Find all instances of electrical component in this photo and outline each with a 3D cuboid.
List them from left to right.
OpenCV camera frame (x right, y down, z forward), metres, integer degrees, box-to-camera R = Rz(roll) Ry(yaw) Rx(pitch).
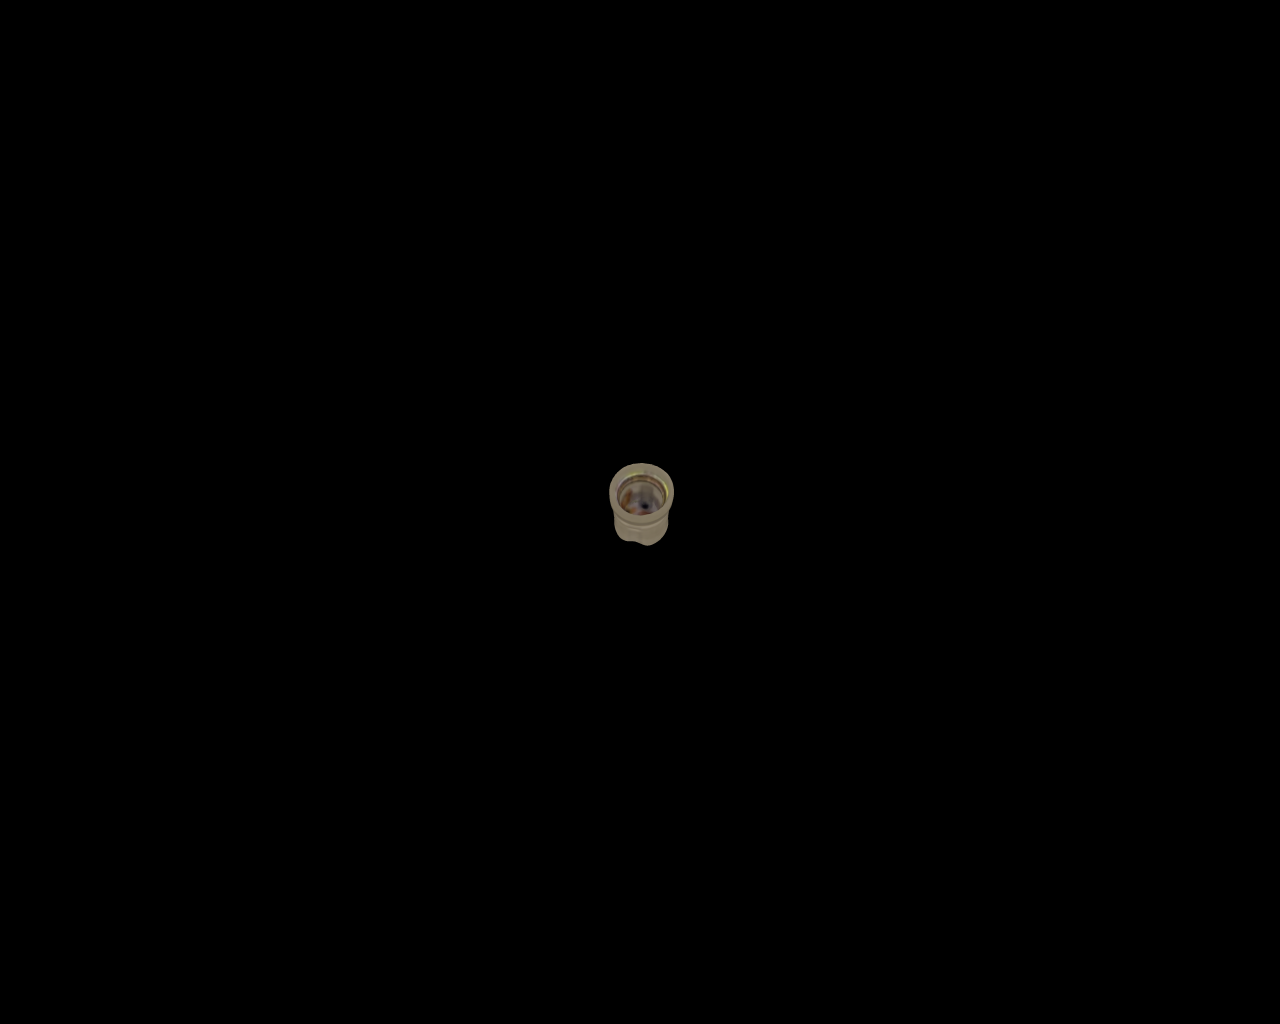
[{"bbox_3d":[0.001,-0.003,0.650,0.040,0.040,0.046,0,-30,0],"label":"electrical component"}]
